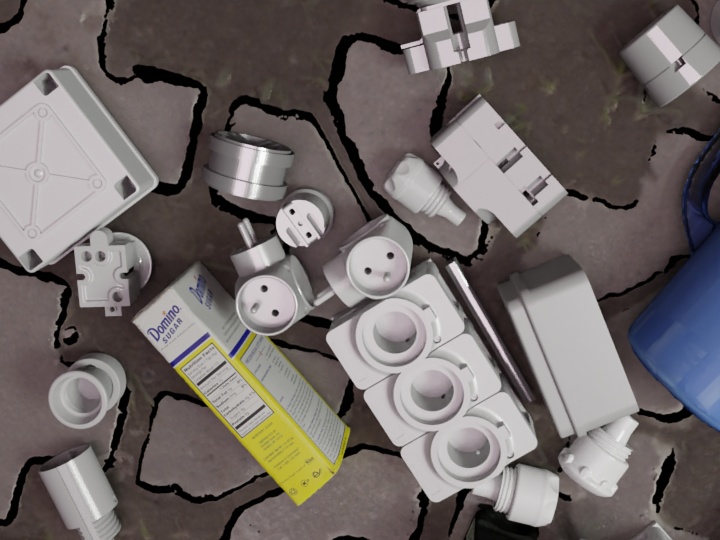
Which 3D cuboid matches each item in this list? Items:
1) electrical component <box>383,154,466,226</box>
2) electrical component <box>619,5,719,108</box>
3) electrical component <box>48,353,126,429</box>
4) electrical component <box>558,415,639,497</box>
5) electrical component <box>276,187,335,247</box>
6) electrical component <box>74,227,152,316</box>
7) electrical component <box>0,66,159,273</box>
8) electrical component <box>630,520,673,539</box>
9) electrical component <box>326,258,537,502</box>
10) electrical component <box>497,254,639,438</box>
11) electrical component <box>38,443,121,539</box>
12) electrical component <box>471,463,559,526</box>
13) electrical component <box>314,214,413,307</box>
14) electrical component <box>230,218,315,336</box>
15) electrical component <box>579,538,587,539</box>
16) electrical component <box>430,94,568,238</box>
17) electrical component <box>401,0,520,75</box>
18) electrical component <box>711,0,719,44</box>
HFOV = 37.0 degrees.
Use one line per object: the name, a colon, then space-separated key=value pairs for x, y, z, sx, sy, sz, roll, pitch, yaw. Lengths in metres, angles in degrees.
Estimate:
electrical component: x=0.049 y=-0.054 z=0.772 sx=0.061 sy=0.035 sz=0.035 roll=36 pitch=102 yaw=-6
electrical component: x=0.210 y=-0.146 z=0.731 sx=0.055 sy=0.055 sz=0.047 roll=-40 pitch=92 yaw=11
electrical component: x=-0.204 y=0.089 z=0.810 sx=0.045 sy=0.055 sz=0.045 roll=1 pitch=102 yaw=4
electrical component: x=0.181 y=0.133 z=0.797 sx=0.048 sy=0.048 sz=0.062 roll=35 pitch=96 yaw=-3
electrical component: x=-0.040 y=-0.037 z=0.776 sx=0.040 sy=0.046 sz=0.040 roll=1 pitch=102 yaw=4
electrical component: x=-0.181 y=-0.001 z=0.789 sx=0.048 sy=0.055 sz=0.066 roll=-2 pitch=102 yaw=5
electrical component: x=-0.223 y=-0.073 z=0.777 sx=0.109 sy=0.056 sz=0.108 roll=-35 pitch=97 yaw=10
electrical component: x=0.248 y=0.301 z=0.819 sx=0.105 sy=0.060 sz=0.186 roll=-41 pitch=96 yaw=11
electrical component: x=0.053 y=0.081 z=0.786 sx=0.089 sy=0.061 sz=0.150 roll=-31 pitch=98 yaw=10
electrical component: x=0.146 y=0.054 z=0.765 sx=0.057 sy=0.078 sz=0.113 roll=-22 pitch=99 yaw=5
electrical component: x=-0.212 y=0.181 z=0.836 sx=0.043 sy=0.043 sz=0.081 roll=-22 pitch=99 yaw=8
electrical component: x=0.116 y=0.166 z=0.809 sx=0.062 sy=0.043 sz=0.043 roll=13 pitch=103 yaw=2
electrical component: x=0.000 y=0.000 z=0.765 sx=0.079 sy=0.077 sz=0.044 roll=-34 pitch=98 yaw=11
electrical component: x=-0.068 y=0.000 z=0.770 sx=0.044 sy=0.077 sz=0.079 roll=-22 pitch=99 yaw=9
electrical component: x=0.166 y=0.228 z=0.773 sx=0.045 sy=0.045 sz=0.055 roll=28 pitch=88 yaw=-2
electrical component: x=0.094 y=-0.071 z=0.757 sx=0.056 sy=0.050 sz=0.089 roll=-42 pitch=96 yaw=11
electrical component: x=0.064 y=-0.171 z=0.735 sx=0.078 sy=0.058 sz=0.057 roll=-13 pitch=103 yaw=7
electrical component: x=0.264 y=-0.168 z=0.721 sx=0.045 sy=0.055 sz=0.045 roll=1 pitch=102 yaw=4
